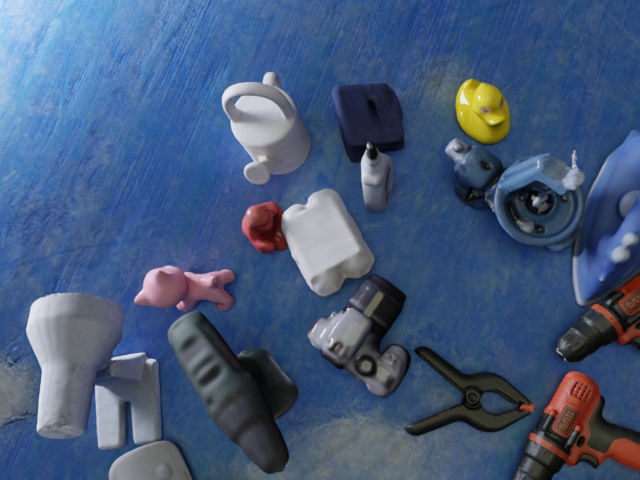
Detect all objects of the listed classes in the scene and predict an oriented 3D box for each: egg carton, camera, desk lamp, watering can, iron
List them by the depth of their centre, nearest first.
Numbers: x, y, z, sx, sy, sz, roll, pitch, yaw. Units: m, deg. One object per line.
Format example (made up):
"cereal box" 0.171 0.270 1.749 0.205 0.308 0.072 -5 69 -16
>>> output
"iron" 0.416 -0.034 0.752 0.118 0.141 0.258 27 82 15
"desk lamp" -0.307 0.187 0.787 0.118 0.214 0.203 -11 74 8
"camera" 0.072 0.125 0.794 0.143 0.101 0.137 34 84 16
"watering can" -0.078 -0.169 0.845 0.101 0.194 0.173 -20 73 5
"egg carton" 0.008 0.003 0.852 0.107 0.069 0.150 -30 73 2

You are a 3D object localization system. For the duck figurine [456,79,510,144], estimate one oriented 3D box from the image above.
"duck figurine" 0.245 -0.203 0.853 0.077 0.086 0.104 -26 73 3

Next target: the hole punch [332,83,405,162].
"hole punch" 0.076 -0.189 0.877 0.101 0.091 0.108 -17 74 6

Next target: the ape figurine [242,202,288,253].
"ape figurine" -0.087 -0.025 0.864 0.076 0.092 0.078 25 82 15

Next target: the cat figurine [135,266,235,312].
"cat figurine" -0.202 0.069 0.848 0.127 0.118 0.067 -6 75 9

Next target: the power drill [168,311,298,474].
"power drill" -0.098 0.195 0.751 0.075 0.208 0.229 -43 73 -2

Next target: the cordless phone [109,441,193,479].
"cordless phone" -0.236 0.350 0.749 0.094 0.185 0.147 -30 73 2

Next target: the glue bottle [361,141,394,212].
"glue bottle" 0.079 -0.098 0.811 0.037 0.173 0.078 7 78 12

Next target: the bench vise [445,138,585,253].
"bench vise" 0.252 -0.067 0.748 0.207 0.220 0.121 19 80 14
